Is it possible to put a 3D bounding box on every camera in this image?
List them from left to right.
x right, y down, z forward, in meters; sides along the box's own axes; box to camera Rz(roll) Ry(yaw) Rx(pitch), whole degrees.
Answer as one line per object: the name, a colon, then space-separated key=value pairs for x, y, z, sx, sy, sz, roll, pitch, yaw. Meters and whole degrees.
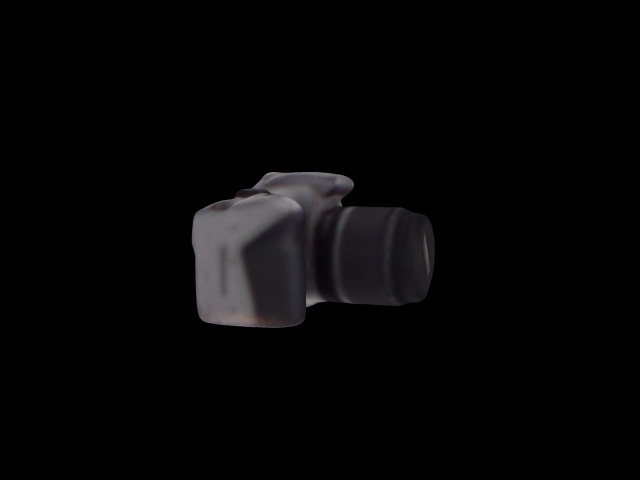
camera: x=0.004 y=0.001 z=0.400 sx=0.136 sy=0.101 sz=0.143 roll=1 pitch=4 yaw=24
